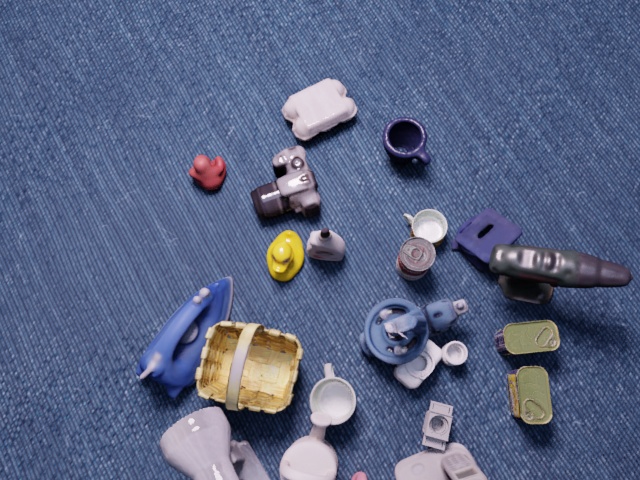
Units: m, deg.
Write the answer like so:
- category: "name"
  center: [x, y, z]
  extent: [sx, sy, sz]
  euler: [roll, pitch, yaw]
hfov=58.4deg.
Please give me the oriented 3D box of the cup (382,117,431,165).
- category: "cup"
  center: [0.184, -0.190, 1.202]
  extent: [0.092, 0.095, 0.117]
  euler: [-42, 78, -9]

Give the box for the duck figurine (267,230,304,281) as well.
- category: "duck figurine"
  center: [-0.072, 0.026, 1.157]
  extent: [0.077, 0.086, 0.104]
  euler: [13, 76, 5]

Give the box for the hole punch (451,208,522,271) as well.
- category: "hole punch"
  center: [0.332, -0.005, 1.150]
  extent: [0.109, 0.091, 0.101]
  euler: [-42, 78, -9]

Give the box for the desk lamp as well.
- category: "desk lamp"
  center: [-0.170, 0.398, 0.995]
  extent: [0.118, 0.213, 0.203]
  euler: [-35, 77, -7]

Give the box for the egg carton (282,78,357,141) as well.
- category: "egg carton"
  center: [-0.002, -0.283, 1.245]
  extent: [0.150, 0.069, 0.107]
  euler: [-28, 76, -6]

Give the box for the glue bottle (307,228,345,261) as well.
- category: "glue bottle"
  center: [0.010, 0.004, 1.115]
  extent: [0.078, 0.173, 0.037]
  euler: [3, 75, 3]

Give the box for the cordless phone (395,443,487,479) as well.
- category: "cordless phone"
  center: [0.211, 0.419, 0.992]
  extent: [0.147, 0.185, 0.094]
  euler: [-20, 75, -3]

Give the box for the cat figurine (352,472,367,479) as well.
- category: "cat figurine"
  center: [0.061, 0.486, 1.014]
  extent: [0.067, 0.118, 0.128]
  euler: [31, 78, 10]

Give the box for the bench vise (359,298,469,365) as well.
- category: "bench vise"
  center: [0.169, 0.142, 1.049]
  extent: [0.207, 0.220, 0.121]
  euler: [-37, 77, -8]

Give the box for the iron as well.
- category: "iron"
  center: [-0.254, 0.167, 1.096]
  extent: [0.118, 0.141, 0.258]
  euler: [29, 78, 9]

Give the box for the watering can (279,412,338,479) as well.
- category: "watering can"
  center: [-0.020, 0.393, 1.001]
  extent: [0.101, 0.194, 0.173]
  euler: [-7, 75, 0]

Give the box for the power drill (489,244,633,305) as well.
- category: "power drill"
  center: [0.423, 0.064, 1.068]
  extent: [0.229, 0.208, 0.076]
  euler: [10, 76, 5]

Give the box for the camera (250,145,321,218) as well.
- category: "camera"
  center: [-0.077, -0.111, 1.186]
  extent: [0.137, 0.101, 0.143]
  euler: [-19, 75, -3]

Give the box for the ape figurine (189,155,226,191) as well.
- category: "ape figurine"
  center: [-0.240, -0.149, 1.205]
  extent: [0.078, 0.092, 0.076]
  euler: [-6, 75, 0]
